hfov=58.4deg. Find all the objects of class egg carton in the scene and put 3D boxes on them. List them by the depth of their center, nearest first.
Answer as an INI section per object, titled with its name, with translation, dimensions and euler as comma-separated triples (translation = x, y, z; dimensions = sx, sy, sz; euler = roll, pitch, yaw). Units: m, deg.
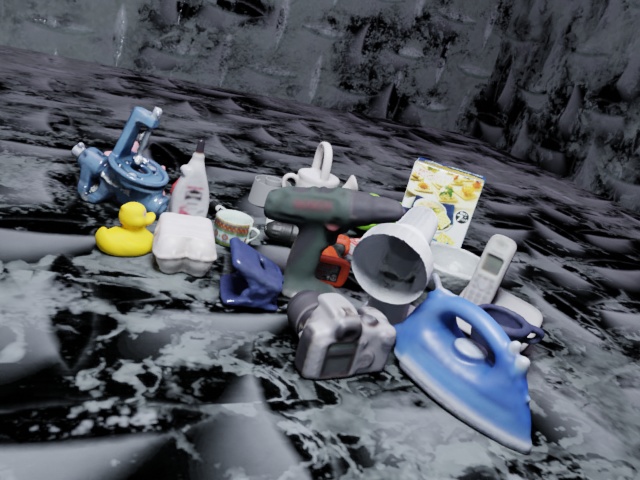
[egg carton]
translation = -0.237, 0.004, 1.000
dimensions = 0.107, 0.069, 0.150
euler = 8, 22, -19

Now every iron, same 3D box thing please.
[iron]
translation = 0.219, 0.162, 0.816
dimensions = 0.119, 0.141, 0.257
euler = -2, 27, -37

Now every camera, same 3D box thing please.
[camera]
translation = 0.020, 0.122, 0.838
dimensions = 0.144, 0.101, 0.136
euler = 2, 25, -31

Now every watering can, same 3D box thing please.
[watering can]
translation = 0.001, -0.133, 1.339
dimensions = 0.173, 0.194, 0.100
euler = -1, 26, -36

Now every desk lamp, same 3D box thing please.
[desk lamp]
translation = 0.123, 0.056, 0.918
dimensions = 0.117, 0.213, 0.204
euler = 22, 22, 17

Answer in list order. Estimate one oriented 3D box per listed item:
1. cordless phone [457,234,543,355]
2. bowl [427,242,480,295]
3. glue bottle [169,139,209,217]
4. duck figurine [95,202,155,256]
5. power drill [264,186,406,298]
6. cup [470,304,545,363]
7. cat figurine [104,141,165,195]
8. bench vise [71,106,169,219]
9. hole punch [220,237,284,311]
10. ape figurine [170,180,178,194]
[cordless phone]
translation = 0.322, 0.095, 0.996
dimensions = 0.147, 0.185, 0.094
euler = 27, 24, 28
[bowl]
translation = 0.262, 0.069, 1.175
dimensions = 0.167, 0.075, 0.167
euler = 13, 21, -5
[glue bottle]
translation = -0.255, -0.121, 1.158
dimensions = 0.078, 0.173, 0.037
euler = 1, 25, -33
[duck figurine]
translation = -0.329, -0.023, 0.983
dimensions = 0.105, 0.086, 0.077
euler = -6, 29, -43
[power drill]
translation = 0.009, 0.003, 0.978
dimensions = 0.229, 0.208, 0.075
euler = 15, 21, 0
[cup]
translation = 0.291, 0.166, 0.922
dimensions = 0.118, 0.095, 0.091
euler = 14, 21, -2
[cat figurine]
translation = -0.387, -0.146, 1.207
dimensions = 0.128, 0.118, 0.067
euler = 15, 21, -1
[bench vise]
translation = -0.386, -0.163, 1.110
dimensions = 0.207, 0.220, 0.121
euler = 12, 21, -8
[hole punch]
translation = -0.107, 0.053, 0.937
dimensions = 0.101, 0.091, 0.108
euler = 9, 22, -16
[ape figurine]
translation = -0.284, -0.121, 1.252
dimensions = 0.078, 0.092, 0.076
euler = 10, 22, -15
